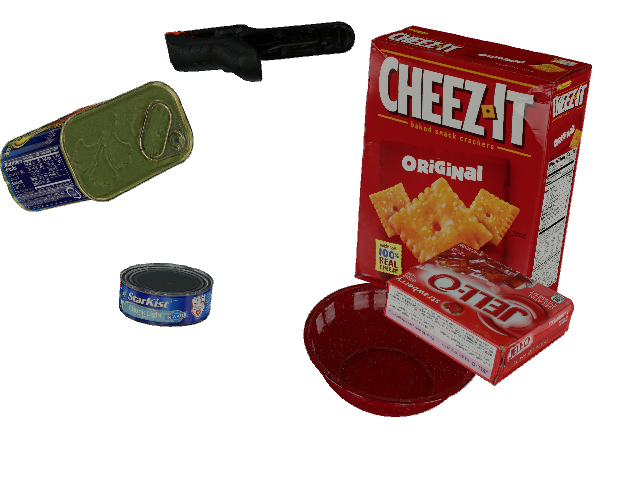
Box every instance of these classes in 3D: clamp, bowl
[{"bbox_3d":[-0.058,-0.159,0.874,0.120,0.039,0.172,-16,23,-36],"label":"clamp"},{"bbox_3d":[0.063,0.109,0.975,0.162,0.055,0.162,4,37,-3],"label":"bowl"}]

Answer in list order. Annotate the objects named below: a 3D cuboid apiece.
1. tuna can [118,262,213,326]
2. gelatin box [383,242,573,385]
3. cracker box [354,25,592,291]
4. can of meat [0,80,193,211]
[{"bbox_3d":[-0.143,0.050,0.984,0.086,0.034,0.086,6,16,-2],"label":"tuna can"},{"bbox_3d":[0.095,0.041,0.643,0.089,0.030,0.073,30,40,35],"label":"gelatin box"},{"bbox_3d":[0.115,-0.049,0.860,0.164,0.214,0.071,20,31,32],"label":"cracker box"},{"bbox_3d":[-0.150,-0.061,0.710,0.084,0.057,0.101,-8,19,44],"label":"can of meat"}]
